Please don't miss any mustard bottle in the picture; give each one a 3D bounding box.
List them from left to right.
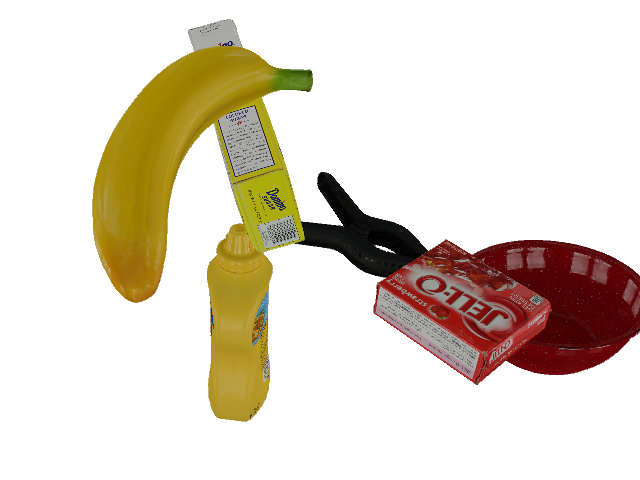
[{"bbox_3d":[-0.073,0.067,0.972,0.058,0.192,0.096,7,37,4],"label":"mustard bottle"}]

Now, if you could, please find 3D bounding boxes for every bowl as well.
[{"bbox_3d":[0.189,0.062,0.883,0.162,0.055,0.162,0,31,0],"label":"bowl"}]

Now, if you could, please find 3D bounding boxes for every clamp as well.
[{"bbox_3d":[0.036,-0.003,1.260,0.210,0.036,0.164,32,39,23],"label":"clamp"}]

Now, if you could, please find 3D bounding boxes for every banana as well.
[{"bbox_3d":[-0.070,-0.049,0.536,0.070,0.037,0.197,17,46,15],"label":"banana"}]

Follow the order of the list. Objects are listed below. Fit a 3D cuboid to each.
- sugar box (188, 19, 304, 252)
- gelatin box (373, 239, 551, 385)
[{"bbox_3d":[-0.060,-0.086,0.853,0.048,0.176,0.093,-16,-36,-1],"label":"sugar box"},{"bbox_3d":[0.091,0.043,0.688,0.089,0.030,0.073,33,45,30],"label":"gelatin box"}]
